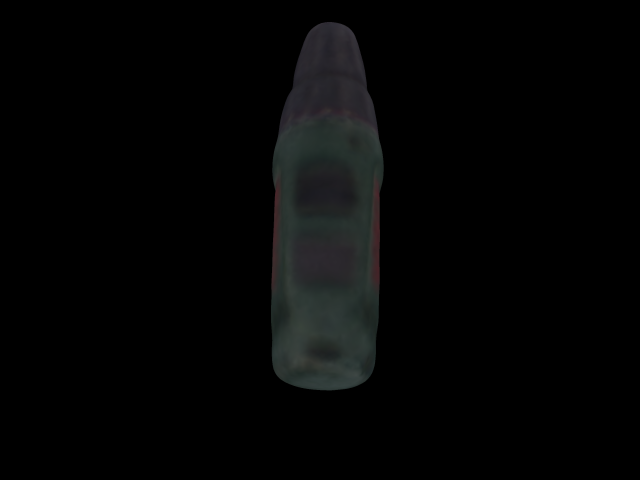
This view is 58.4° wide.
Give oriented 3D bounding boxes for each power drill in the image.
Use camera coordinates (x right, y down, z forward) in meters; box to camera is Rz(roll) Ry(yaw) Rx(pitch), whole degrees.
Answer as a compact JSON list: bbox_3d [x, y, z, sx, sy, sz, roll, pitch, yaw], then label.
[{"bbox_3d":[0.004,0.001,0.400,0.075,0.208,0.229,0,58,0],"label":"power drill"}]
